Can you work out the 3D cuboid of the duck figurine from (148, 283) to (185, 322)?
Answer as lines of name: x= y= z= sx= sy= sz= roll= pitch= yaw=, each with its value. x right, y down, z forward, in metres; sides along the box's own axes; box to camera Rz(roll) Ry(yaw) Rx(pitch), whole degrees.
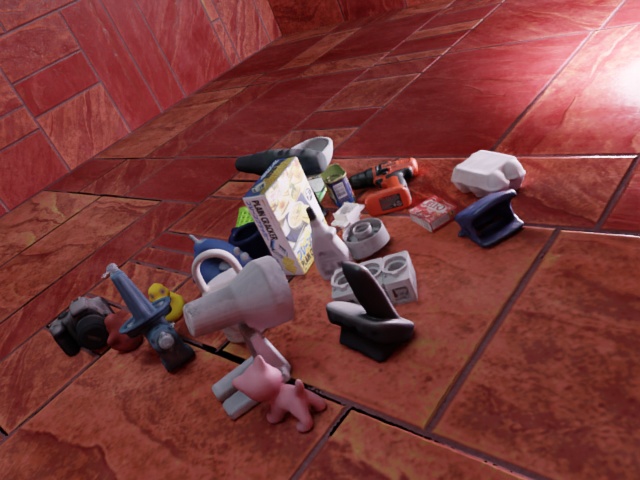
duck figurine: x=-0.363 y=0.136 z=1.323 sx=0.077 sy=0.086 sz=0.104 roll=-28 pitch=29 yaw=-6

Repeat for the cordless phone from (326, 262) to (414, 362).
cordless phone: x=0.064 y=0.099 z=0.954 sx=0.147 sy=0.185 sz=0.094 roll=10 pitch=44 yaw=46

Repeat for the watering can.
watering can: x=-0.178 y=0.104 z=1.121 sx=0.101 sy=0.194 sz=0.172 roll=-31 pitch=29 yaw=-10

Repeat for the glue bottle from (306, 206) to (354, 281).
glue bottle: x=0.011 y=0.004 z=1.163 sx=0.078 sy=0.173 sz=0.037 roll=-11 pitch=32 yaw=24

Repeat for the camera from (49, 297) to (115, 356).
camera: x=-0.557 y=0.204 z=1.344 sx=0.143 sy=0.101 sz=0.136 roll=-33 pitch=30 yaw=-14

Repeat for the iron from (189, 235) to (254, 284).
iron: x=-0.194 y=0.055 z=1.270 sx=0.257 sy=0.142 sz=0.119 roll=7 pitch=42 yaw=44

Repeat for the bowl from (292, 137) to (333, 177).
bowl: x=-0.030 y=-0.233 z=1.688 sx=0.167 sy=0.075 sz=0.167 roll=-19 pitch=29 yaw=11

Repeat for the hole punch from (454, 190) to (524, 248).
hole punch: x=0.318 y=-0.052 z=1.106 sx=0.109 sy=0.091 sz=0.100 roll=-30 pitch=29 yaw=-8

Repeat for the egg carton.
egg carton: x=0.362 y=-0.140 z=1.238 sx=0.107 sy=0.069 sz=0.149 roll=-35 pitch=30 yaw=-18

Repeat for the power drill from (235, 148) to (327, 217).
power drill: x=-0.077 y=-0.135 z=1.424 sx=0.229 sy=0.209 sz=0.075 roll=-11 pitch=32 yaw=23

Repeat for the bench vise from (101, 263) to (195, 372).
bench vise: x=-0.341 y=0.144 z=1.154 sx=0.206 sy=0.220 sz=0.122 roll=5 pitch=41 yaw=42

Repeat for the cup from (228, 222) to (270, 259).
cup: x=-0.165 y=0.015 z=1.361 sx=0.092 sy=0.095 sz=0.117 roll=-39 pitch=32 yaw=-24

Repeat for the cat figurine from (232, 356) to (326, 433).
cat figurine: x=-0.070 y=0.234 z=0.903 sx=0.127 sy=0.118 sz=0.067 roll=-2 pitch=37 yaw=36

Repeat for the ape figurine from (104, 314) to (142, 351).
ape figurine: x=-0.444 y=0.200 z=1.274 sx=0.078 sy=0.092 sz=0.075 roll=-40 pitch=32 yaw=-25

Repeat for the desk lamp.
desk lamp: x=-0.124 y=0.157 z=0.973 sx=0.203 sy=0.214 sz=0.117 roll=-35 pitch=30 yaw=-17
